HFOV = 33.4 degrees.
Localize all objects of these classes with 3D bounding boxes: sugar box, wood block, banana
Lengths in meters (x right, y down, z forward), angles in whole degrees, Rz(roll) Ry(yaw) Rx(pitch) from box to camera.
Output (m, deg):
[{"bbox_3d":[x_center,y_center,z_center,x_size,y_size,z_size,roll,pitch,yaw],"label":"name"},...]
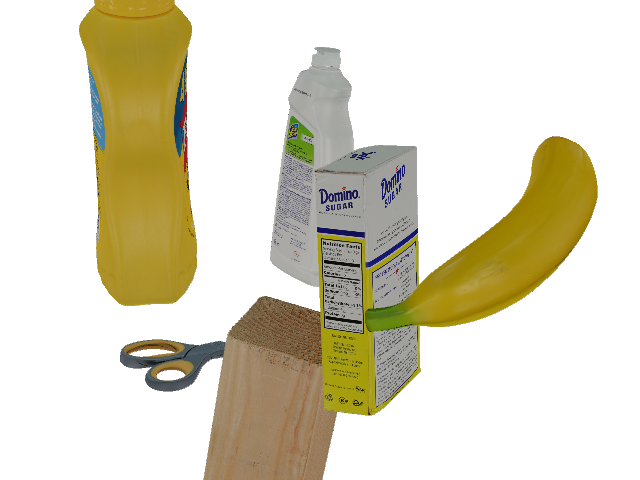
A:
[{"bbox_3d":[0.035,0.026,0.759,0.048,0.176,0.093,3,17,27],"label":"sugar box"},{"bbox_3d":[-0.041,0.166,0.929,0.090,0.206,0.090,16,24,12],"label":"wood block"},{"bbox_3d":[0.103,-0.009,0.555,0.070,0.037,0.197,15,38,36],"label":"banana"}]

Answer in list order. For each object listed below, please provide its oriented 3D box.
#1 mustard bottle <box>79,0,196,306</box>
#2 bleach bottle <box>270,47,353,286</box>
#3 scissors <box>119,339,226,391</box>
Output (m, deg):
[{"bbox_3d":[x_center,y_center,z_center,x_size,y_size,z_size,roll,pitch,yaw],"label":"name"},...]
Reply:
[{"bbox_3d":[-0.097,-0.067,0.576,0.058,0.192,0.096,-2,32,-7],"label":"mustard bottle"},{"bbox_3d":[0.000,-0.083,1.171,0.067,0.251,0.103,-9,24,-38],"label":"bleach bottle"},{"bbox_3d":[-0.115,0.130,1.162,0.201,0.016,0.096,-1,27,-20],"label":"scissors"}]
